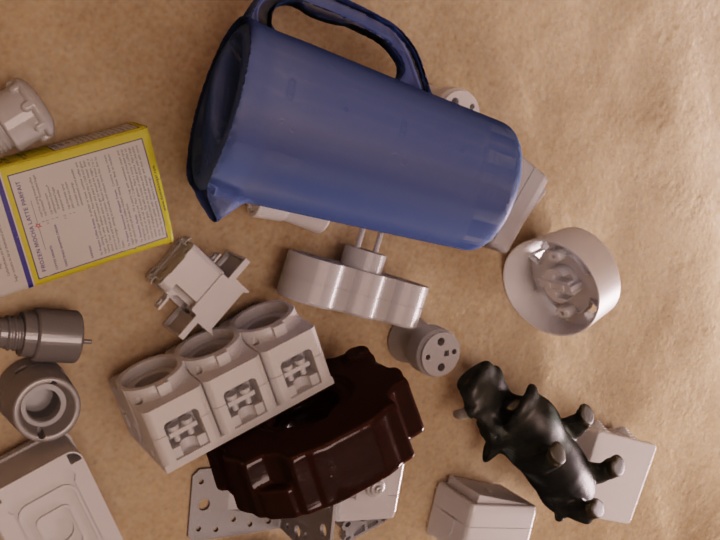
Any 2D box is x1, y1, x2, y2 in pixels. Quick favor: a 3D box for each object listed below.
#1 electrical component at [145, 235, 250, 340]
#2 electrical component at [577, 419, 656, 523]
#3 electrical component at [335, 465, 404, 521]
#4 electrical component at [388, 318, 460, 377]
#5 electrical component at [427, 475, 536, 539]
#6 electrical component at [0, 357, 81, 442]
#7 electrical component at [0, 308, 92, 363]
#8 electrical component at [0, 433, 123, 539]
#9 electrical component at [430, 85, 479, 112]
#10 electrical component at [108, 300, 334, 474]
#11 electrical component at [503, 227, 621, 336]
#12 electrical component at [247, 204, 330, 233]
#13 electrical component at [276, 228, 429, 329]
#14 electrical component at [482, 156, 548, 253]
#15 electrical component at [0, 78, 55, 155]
[{"bbox_3d":[-0.131,0.011,0.851,0.081,0.042,0.064,-50,119,-12],"label":"electrical component"},{"bbox_3d":[0.248,0.208,1.115,0.100,0.048,0.099,17,93,-32],"label":"electrical component"},{"bbox_3d":[-0.008,0.182,0.932,0.062,0.096,0.061,4,100,-31],"label":"electrical component"},{"bbox_3d":[0.058,0.069,0.967,0.045,0.055,0.045,-8,105,-29],"label":"electrical component"},{"bbox_3d":[0.124,0.238,1.042,0.096,0.062,0.061,9,97,-32],"label":"electrical component"},{"bbox_3d":[-0.240,0.097,0.805,0.055,0.047,0.055,-8,105,-29],"label":"electrical component"},{"bbox_3d":[-0.241,0.048,0.796,0.078,0.040,0.040,6,99,-31],"label":"electrical component"},{"bbox_3d":[-0.236,0.188,0.822,0.078,0.057,0.113,-28,115,-22],"label":"electrical component"},{"bbox_3d":[0.070,-0.136,0.925,0.045,0.055,0.045,-7,105,-28],"label":"electrical component"},{"bbox_3d":[-0.112,0.084,0.851,0.150,0.089,0.061,-27,114,-23],"label":"electrical component"},{"bbox_3d":[0.192,0.010,1.010,0.064,0.099,0.099,-25,113,-30],"label":"electrical component"},{"bbox_3d":[-0.059,-0.056,0.878,0.065,0.044,0.044,8,98,-27],"label":"electrical component"},{"bbox_3d":[0.000,0.000,0.919,0.138,0.052,0.073,15,94,-33],"label":"electrical component"},{"bbox_3d":[0.115,-0.058,0.967,0.061,0.062,0.096,33,84,-32],"label":"electrical component"},{"bbox_3d":[-0.250,-0.101,0.754,0.062,0.048,0.048,-34,117,-12],"label":"electrical component"}]
